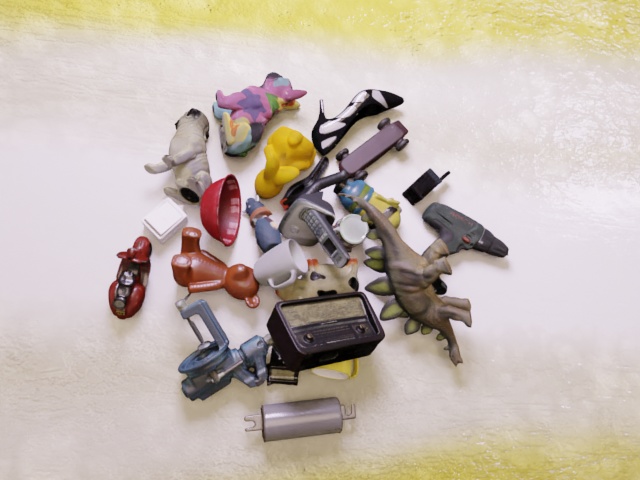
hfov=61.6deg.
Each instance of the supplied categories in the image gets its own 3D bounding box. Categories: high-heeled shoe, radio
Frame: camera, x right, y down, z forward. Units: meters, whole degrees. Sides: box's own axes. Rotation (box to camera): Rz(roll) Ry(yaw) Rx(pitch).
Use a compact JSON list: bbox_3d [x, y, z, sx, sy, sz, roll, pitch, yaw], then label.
[{"bbox_3d":[0.099,-0.286,1.328,0.249,0.086,0.145,-6,83,-8],"label":"high-heeled shoe"},{"bbox_3d":[0.016,0.189,1.132,0.229,0.073,0.131,-5,50,-31],"label":"radio"}]

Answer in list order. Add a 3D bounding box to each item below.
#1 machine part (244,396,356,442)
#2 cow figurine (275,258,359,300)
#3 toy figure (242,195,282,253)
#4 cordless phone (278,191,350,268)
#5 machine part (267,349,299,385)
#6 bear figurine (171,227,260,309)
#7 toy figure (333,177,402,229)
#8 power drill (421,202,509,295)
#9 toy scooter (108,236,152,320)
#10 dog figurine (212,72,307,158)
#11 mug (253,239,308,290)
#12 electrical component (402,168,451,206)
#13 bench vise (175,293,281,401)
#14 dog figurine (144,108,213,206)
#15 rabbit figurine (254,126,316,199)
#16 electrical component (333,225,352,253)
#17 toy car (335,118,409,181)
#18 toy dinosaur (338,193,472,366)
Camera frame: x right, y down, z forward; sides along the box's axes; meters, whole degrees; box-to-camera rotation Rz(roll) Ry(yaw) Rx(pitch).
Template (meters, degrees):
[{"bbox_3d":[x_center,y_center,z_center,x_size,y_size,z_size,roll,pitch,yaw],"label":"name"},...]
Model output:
[{"bbox_3d":[-0.041,0.386,1.157,0.243,0.079,0.079,-2,79,-12],"label":"machine part"},{"bbox_3d":[-0.006,0.108,1.223,0.195,0.085,0.127,-2,72,-12],"label":"cow figurine"},{"bbox_3d":[-0.132,-0.035,1.228,0.064,0.057,0.155,-26,56,1],"label":"toy figure"},{"bbox_3d":[-0.003,-0.003,1.203,0.089,0.146,0.184,-19,69,-37],"label":"cordless phone"},{"bbox_3d":[-0.080,0.254,1.200,0.084,0.039,0.139,1,80,-2],"label":"machine part"},{"bbox_3d":[-0.216,0.068,1.168,0.196,0.131,0.120,13,48,-1],"label":"bear figurine"},{"bbox_3d":[0.112,-0.082,1.285,0.180,0.082,0.089,32,86,-7],"label":"toy figure"},{"bbox_3d":[0.325,0.031,1.300,0.232,0.086,0.207,38,78,-1],"label":"power drill"},{"bbox_3d":[-0.398,0.074,1.128,0.075,0.135,0.184,14,77,-9],"label":"toy scooter"},{"bbox_3d":[-0.135,-0.299,1.273,0.219,0.108,0.191,-12,80,-15],"label":"dog figurine"},{"bbox_3d":[-0.089,0.066,1.163,0.107,0.080,0.110,-26,46,20],"label":"mug"},{"bbox_3d":[0.266,-0.142,1.328,0.119,0.075,0.048,-43,89,-12],"label":"electrical component"},{"bbox_3d":[-0.215,0.218,1.131,0.224,0.129,0.240,-28,100,0],"label":"bench vise"},{"bbox_3d":[-0.282,-0.189,1.235,0.172,0.121,0.190,59,43,-36],"label":"dog figurine"},{"bbox_3d":[-0.087,-0.166,1.243,0.122,0.162,0.173,35,92,-14],"label":"rabbit figurine"},{"bbox_3d":[0.032,-0.002,1.281,0.094,0.021,0.063,10,77,-10],"label":"electrical component"},{"bbox_3d":[0.131,-0.222,1.331,0.202,0.053,0.089,-39,77,-12],"label":"toy car"},{"bbox_3d":[0.200,0.082,1.196,0.199,0.105,0.471,-23,99,18],"label":"toy dinosaur"}]
